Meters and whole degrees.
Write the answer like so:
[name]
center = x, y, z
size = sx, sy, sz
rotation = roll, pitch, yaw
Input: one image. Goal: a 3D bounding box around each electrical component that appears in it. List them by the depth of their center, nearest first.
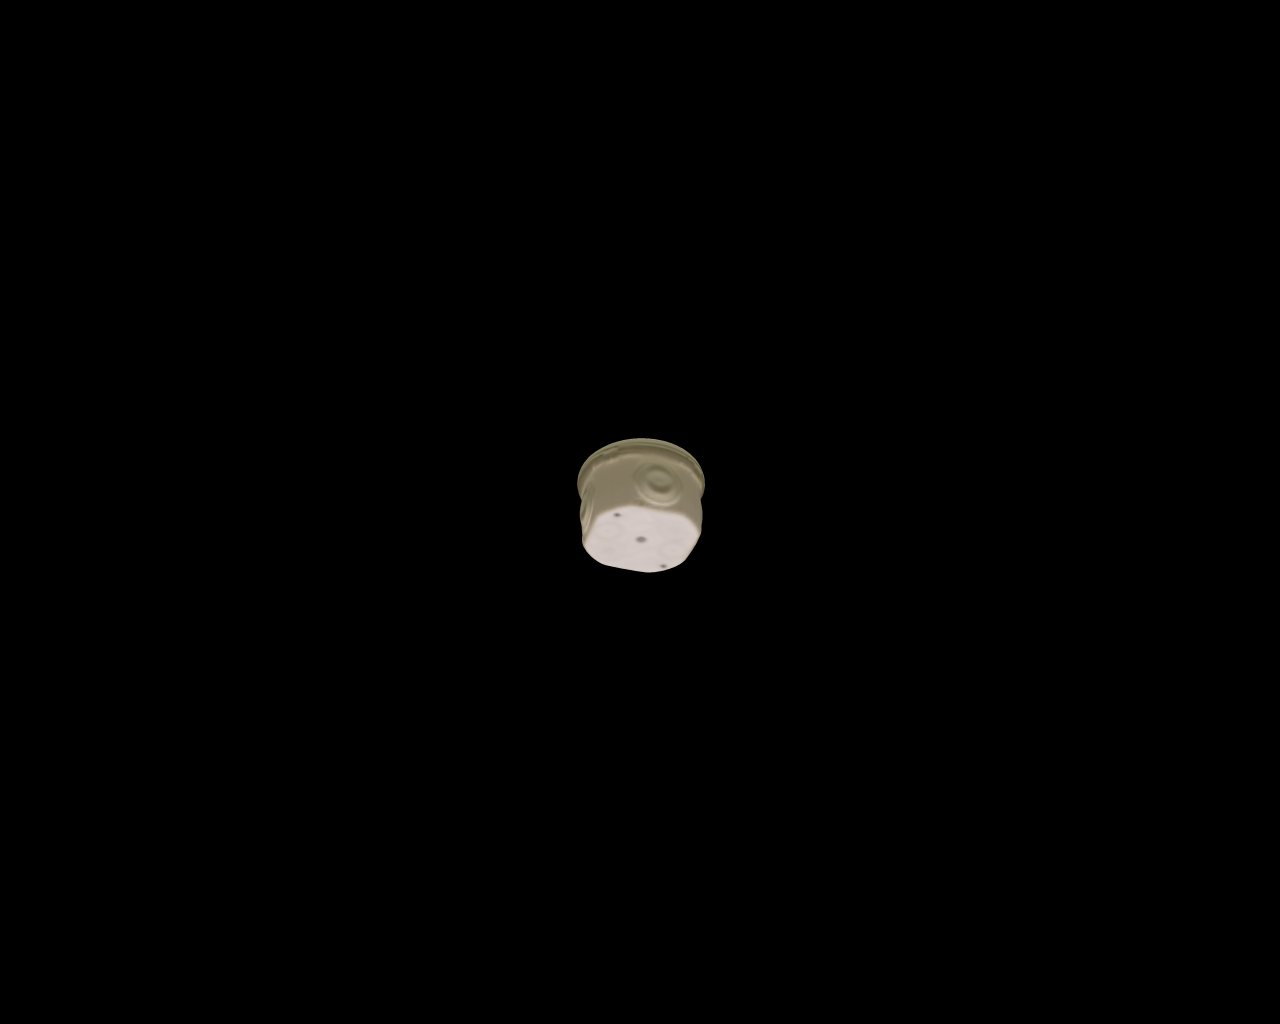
[electrical component]
center = 0.001, -0.003, 0.650
size = 0.080, 0.051, 0.080
rotation = 0, -38, 0
